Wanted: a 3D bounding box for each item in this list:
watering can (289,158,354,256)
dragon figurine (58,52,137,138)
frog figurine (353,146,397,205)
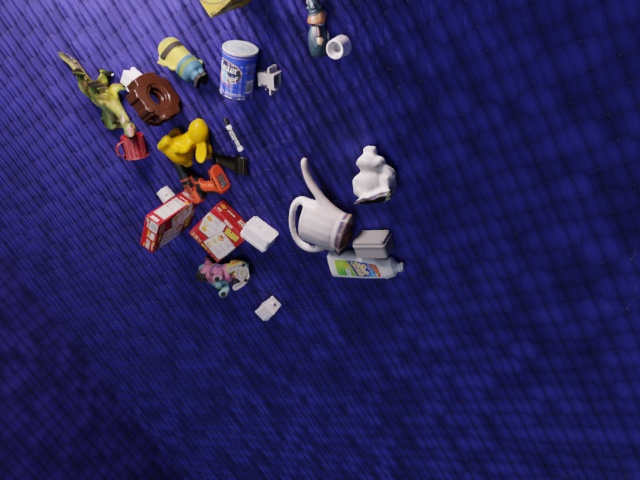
[{"bbox_3d":[0.005,-0.083,1.641,0.225,0.339,0.106,22,41,15],"label":"watering can"},{"bbox_3d":[-0.792,-0.497,1.853,0.414,0.237,0.124,37,51,23],"label":"dragon figurine"},{"bbox_3d":[0.154,-0.189,1.501,0.123,0.161,0.136,2,-15,-41],"label":"frog figurine"}]
